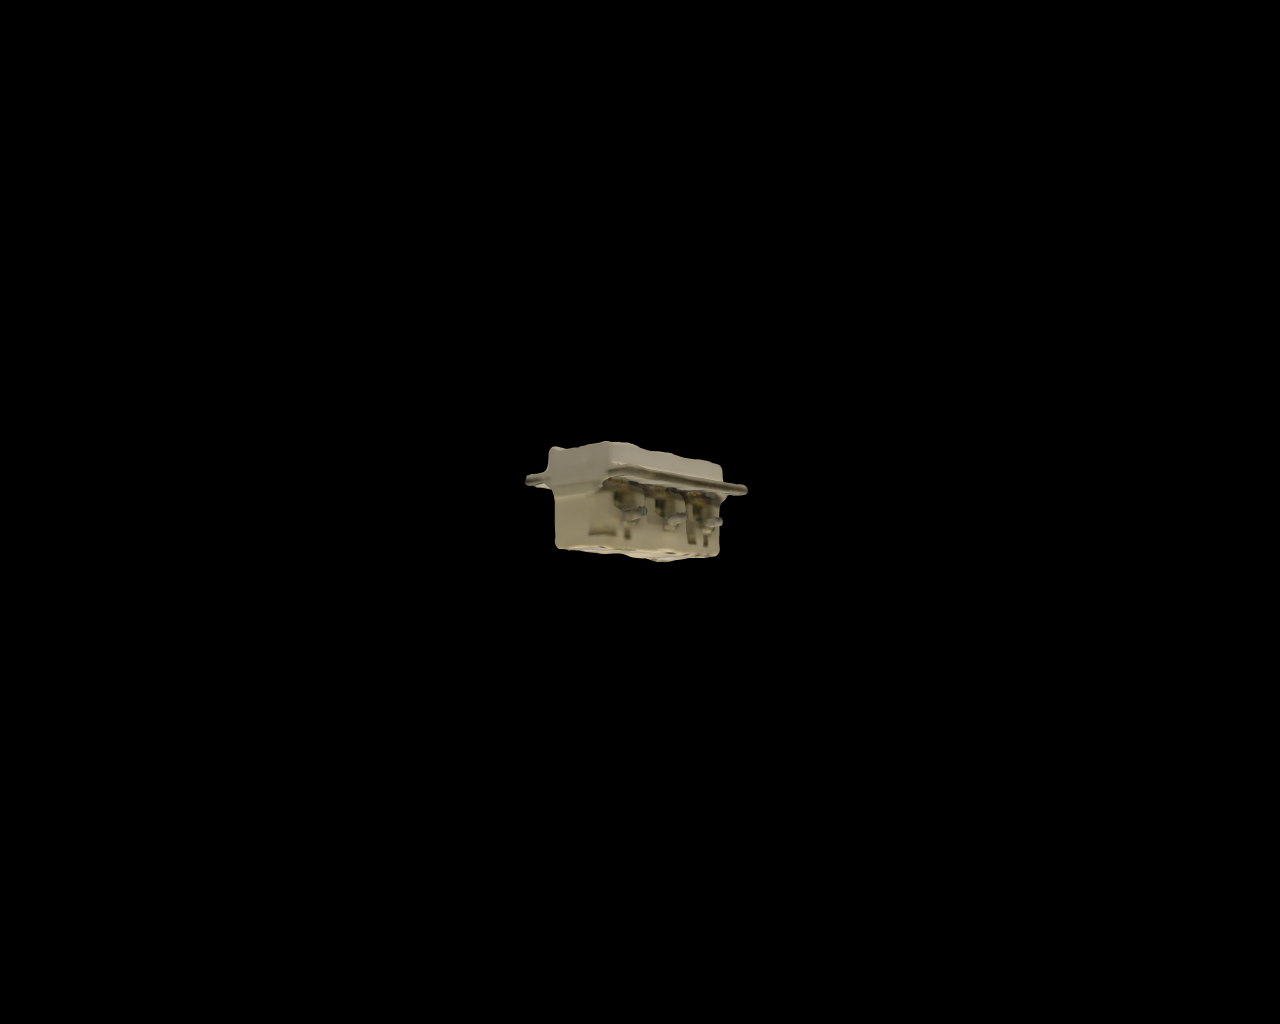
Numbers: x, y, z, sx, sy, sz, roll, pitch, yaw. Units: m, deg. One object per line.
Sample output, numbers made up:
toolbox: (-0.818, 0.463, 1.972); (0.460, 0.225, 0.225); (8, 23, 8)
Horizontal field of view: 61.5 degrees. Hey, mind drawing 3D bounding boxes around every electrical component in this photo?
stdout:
electrical component: (0.001, -0.003, 0.650); (0.078, 0.063, 0.121); (-5, -8, 35)
